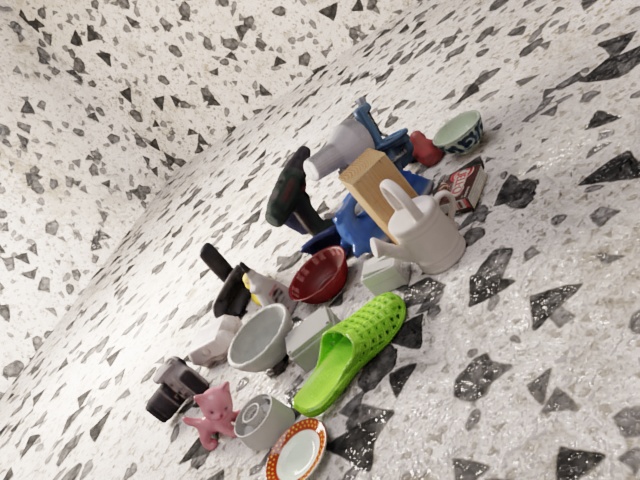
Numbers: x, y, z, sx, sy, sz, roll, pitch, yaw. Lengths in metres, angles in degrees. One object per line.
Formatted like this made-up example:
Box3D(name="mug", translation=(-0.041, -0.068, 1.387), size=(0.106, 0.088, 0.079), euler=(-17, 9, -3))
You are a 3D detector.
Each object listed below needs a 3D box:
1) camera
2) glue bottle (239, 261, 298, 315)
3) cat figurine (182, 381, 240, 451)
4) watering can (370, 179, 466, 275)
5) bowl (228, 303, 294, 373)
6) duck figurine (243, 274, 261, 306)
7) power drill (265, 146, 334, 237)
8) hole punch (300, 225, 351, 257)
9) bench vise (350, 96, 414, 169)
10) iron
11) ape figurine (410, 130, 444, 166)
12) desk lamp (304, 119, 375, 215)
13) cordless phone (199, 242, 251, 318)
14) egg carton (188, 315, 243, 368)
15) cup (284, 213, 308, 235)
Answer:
Box3D(name="camera", translation=(-0.356, 0.348, 1.349), size=(0.137, 0.101, 0.142), euler=(-52, 25, -20))
Box3D(name="glue bottle", translation=(-0.124, 0.110, 1.299), size=(0.037, 0.173, 0.078), euler=(-19, 33, 42))
Box3D(name="cat figurine", translation=(-0.210, 0.336, 1.118), size=(0.127, 0.118, 0.067), euler=(-35, 25, 18))
Box3D(name="watering can", translation=(0.170, -0.029, 1.046), size=(0.173, 0.194, 0.100), euler=(-52, 25, -20))
Box3D(name="bowl", translation=(-0.112, 0.220, 1.215), size=(0.167, 0.075, 0.167), euler=(-34, 25, 19))
Box3D(name="duck figurine", translation=(-0.161, 0.112, 1.463), size=(0.077, 0.086, 0.104), euler=(-42, 23, 1))
Box3D(name="power drill", translation=(-0.036, -0.099, 1.471), size=(0.075, 0.209, 0.230), euler=(-10, 39, 51))
Box3D(name="hole punch", translation=(0.013, 0.005, 1.366), size=(0.108, 0.091, 0.101), euler=(-33, 25, 21))
Box3D(name="bench vise", translation=(0.151, -0.237, 1.398), size=(0.121, 0.220, 0.207), euler=(-30, 27, 27))
Box3D(name="iron", translation=(0.129, -0.086, 1.274), size=(0.258, 0.142, 0.118), euler=(-46, 24, -8))
Box3D(name="ape figurine", translation=(0.252, -0.228, 1.385), size=(0.077, 0.092, 0.076), euler=(-25, 29, 36))
Box3D(name="desk lamp", translation=(0.068, -0.159, 1.403), size=(0.203, 0.214, 0.117), euler=(-53, 26, -23))
Box3D(name="cordless phone", translation=(-0.270, 0.108, 1.517), size=(0.094, 0.185, 0.148), euler=(-21, 32, 40))
Box3D(name="egg carton", translation=(-0.253, 0.249, 1.396), size=(0.150, 0.069, 0.107), euler=(-30, 26, 27))
Box3D(name="cup", translation=(-0.055, -0.070, 1.594), size=(0.091, 0.095, 0.118), euler=(-16, 35, 46))
